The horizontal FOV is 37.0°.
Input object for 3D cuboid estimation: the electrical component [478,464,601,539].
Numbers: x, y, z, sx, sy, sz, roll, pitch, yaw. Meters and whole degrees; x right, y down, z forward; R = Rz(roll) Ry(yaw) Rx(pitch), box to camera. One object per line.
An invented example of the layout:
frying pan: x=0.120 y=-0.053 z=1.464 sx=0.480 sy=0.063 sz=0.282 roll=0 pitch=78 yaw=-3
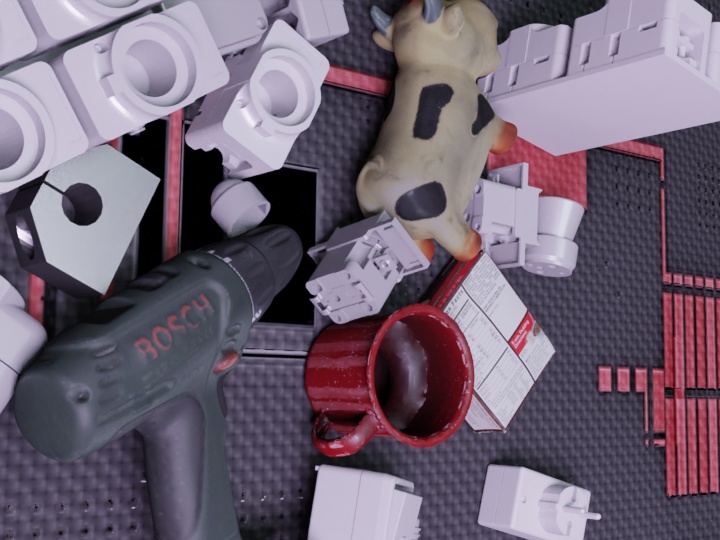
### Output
electrical component: x=0.148 y=0.183 z=0.824 sx=0.083 sy=0.076 sz=0.047 roll=25 pitch=70 yaw=-34

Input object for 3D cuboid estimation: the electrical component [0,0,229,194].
electrical component: x=-0.167 y=-0.107 z=0.550 sx=0.186 sy=0.060 sz=0.105 roll=-35 pitch=107 yaw=-36

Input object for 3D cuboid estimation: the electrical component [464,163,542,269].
electrical component: x=0.104 y=-0.043 z=0.835 sx=0.064 sy=0.042 sz=0.081 roll=10 pitch=78 yaw=-36

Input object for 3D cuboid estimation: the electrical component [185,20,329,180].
electrical component: x=-0.064 y=-0.110 z=0.699 sx=0.050 sy=0.056 sz=0.089 roll=37 pitch=64 yaw=-30

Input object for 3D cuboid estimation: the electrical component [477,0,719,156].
electrical component: x=0.189 y=-0.148 z=0.821 sx=0.105 sy=0.186 sz=0.060 roll=21 pitch=73 yaw=-35

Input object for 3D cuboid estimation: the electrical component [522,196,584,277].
electrical component: x=0.156 y=-0.027 z=0.872 sx=0.045 sy=0.045 sz=0.055 roll=21 pitch=73 yaw=-35

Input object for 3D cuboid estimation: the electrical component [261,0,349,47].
electrical component: x=-0.031 y=-0.198 z=0.740 sx=0.076 sy=0.047 sz=0.083 roll=-20 pitch=98 yaw=-38

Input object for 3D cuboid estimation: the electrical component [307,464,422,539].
electrical component: x=0.001 y=0.180 z=0.702 sx=0.062 sy=0.061 sz=0.096 roll=45 pitch=52 yaw=-69

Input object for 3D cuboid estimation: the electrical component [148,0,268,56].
electrical component: x=-0.115 y=-0.183 z=0.664 sx=0.078 sy=0.057 sz=0.113 roll=-28 pitch=103 yaw=-37

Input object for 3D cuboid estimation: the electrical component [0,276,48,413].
electrical component: x=-0.217 y=0.027 z=0.563 sx=0.095 sy=0.054 sz=0.059 roll=43 pitch=61 yaw=-27

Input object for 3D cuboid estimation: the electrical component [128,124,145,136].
electrical component: x=-0.149 y=-0.119 z=0.639 sx=0.043 sy=0.043 sz=0.081 roll=-32 pitch=105 yaw=-36

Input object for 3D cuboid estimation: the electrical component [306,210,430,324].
electrical component: x=0.000 y=0.000 z=0.719 sx=0.042 sy=0.081 sz=0.063 roll=51 pitch=45 yaw=-21

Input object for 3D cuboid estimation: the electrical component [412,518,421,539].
electrical component: x=0.026 y=0.199 z=0.748 sx=0.040 sy=0.040 sz=0.078 roll=21 pitch=73 yaw=-35
